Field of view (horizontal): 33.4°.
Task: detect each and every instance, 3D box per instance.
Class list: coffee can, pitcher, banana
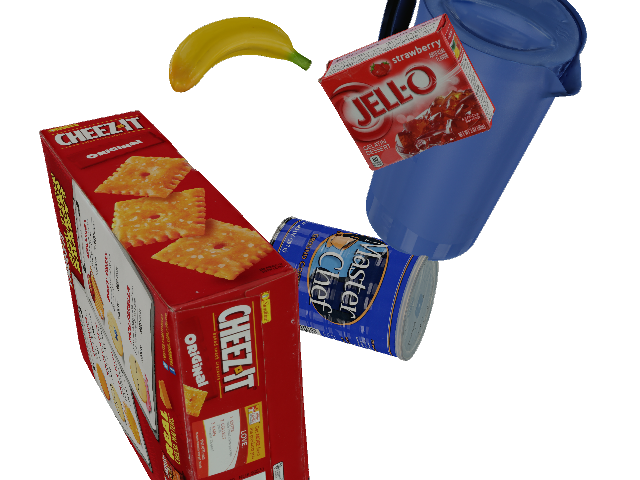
[{"bbox_3d":[0.027,0.043,0.983,0.140,0.103,0.102,14,4,18],"label":"coffee can"},{"bbox_3d":[0.111,-0.106,0.905,0.145,0.149,0.243,11,-45,-7],"label":"pitcher"},{"bbox_3d":[-0.087,-0.186,1.039,0.070,0.037,0.197,44,38,20],"label":"banana"}]

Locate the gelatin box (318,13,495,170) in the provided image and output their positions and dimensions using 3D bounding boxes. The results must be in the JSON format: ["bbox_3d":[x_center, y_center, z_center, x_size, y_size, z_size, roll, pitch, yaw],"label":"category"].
[{"bbox_3d":[0.054,-0.091,0.672,0.089,0.073,0.030,-18,29,28],"label":"gelatin box"}]

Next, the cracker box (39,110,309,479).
[{"bbox_3d":[-0.083,0.043,0.589,0.072,0.164,0.214,-16,34,-22],"label":"cracker box"}]
